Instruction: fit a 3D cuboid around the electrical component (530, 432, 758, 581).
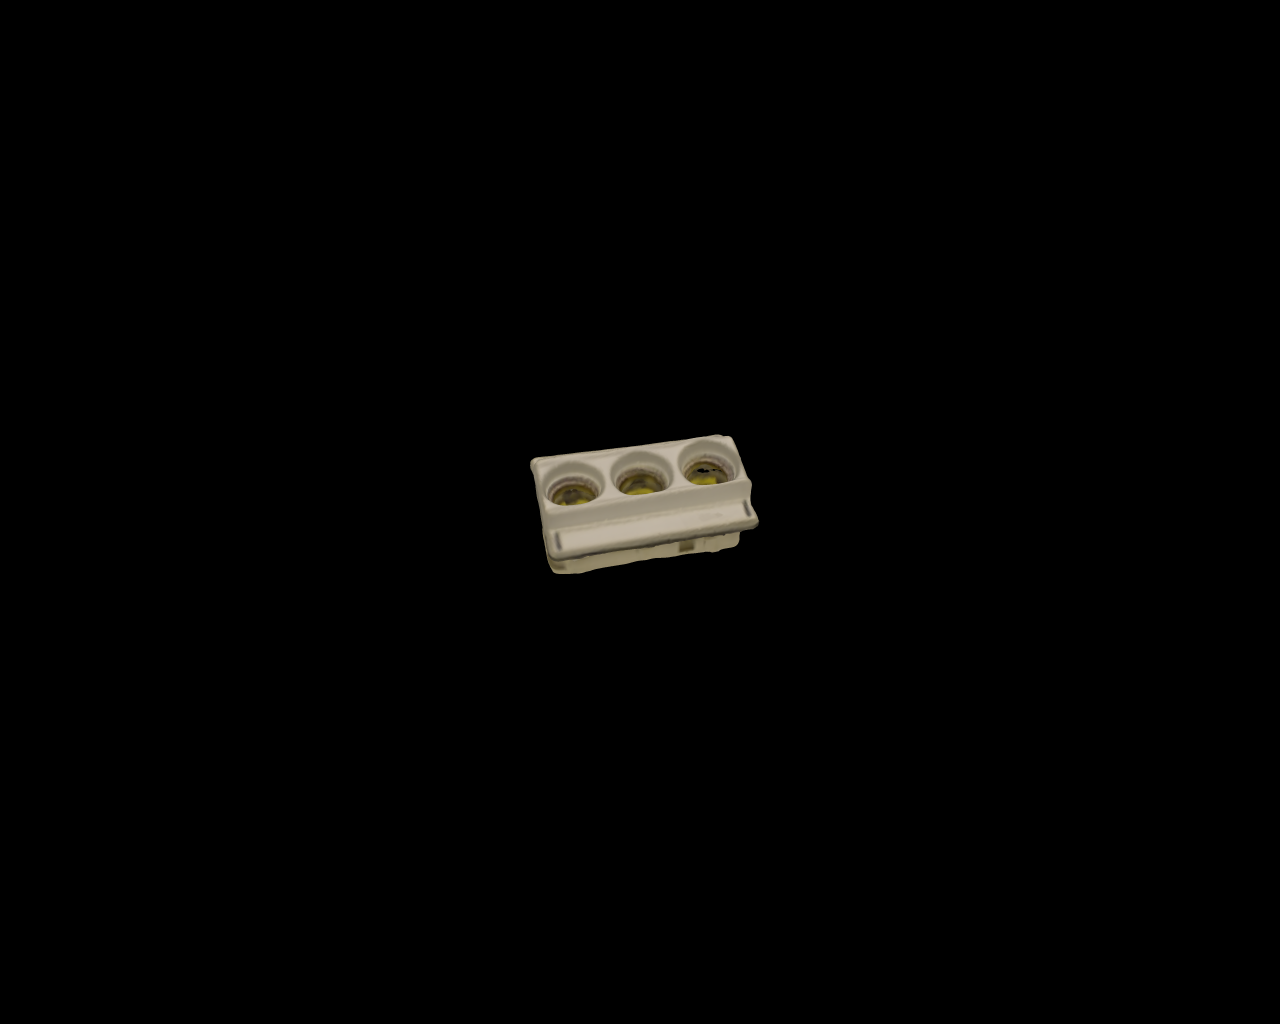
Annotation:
[{"bbox_3d":[0.001,-0.003,0.650,0.121,0.079,0.063,-9,-43,-8],"label":"electrical component"}]
